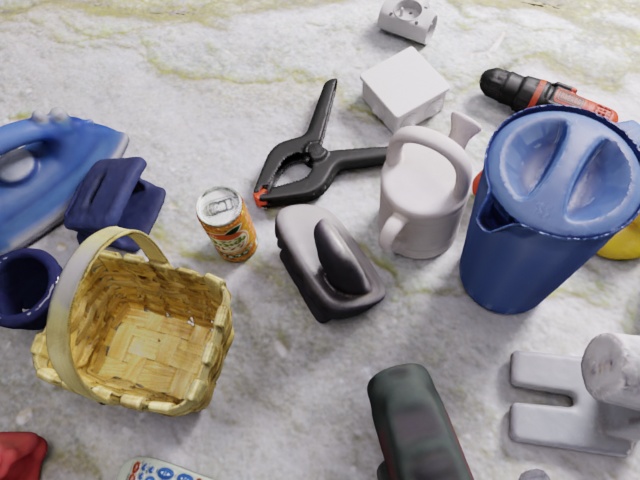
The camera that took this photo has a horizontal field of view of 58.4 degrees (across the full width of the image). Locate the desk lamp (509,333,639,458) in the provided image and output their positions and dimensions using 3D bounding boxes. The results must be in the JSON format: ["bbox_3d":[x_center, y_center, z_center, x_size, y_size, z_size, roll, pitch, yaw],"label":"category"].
[{"bbox_3d":[0.297,0.140,0.517,0.203,0.214,0.118,5,66,6],"label":"desk lamp"}]

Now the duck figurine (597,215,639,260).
[{"bbox_3d":[0.363,-0.026,0.661,0.104,0.086,0.077,-17,65,-4],"label":"duck figurine"}]

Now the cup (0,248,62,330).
[{"bbox_3d":[-0.337,0.066,0.661,0.117,0.095,0.092,6,66,7],"label":"cup"}]

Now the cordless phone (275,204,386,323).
[{"bbox_3d":[0.006,0.002,0.617,0.094,0.185,0.147,-32,67,-10],"label":"cordless phone"}]

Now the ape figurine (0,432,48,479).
[{"bbox_3d":[-0.327,0.228,0.587,0.078,0.092,0.076,-39,68,-13],"label":"ape figurine"}]

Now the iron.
[{"bbox_3d":[-0.372,-0.096,0.713,0.258,0.141,0.118,-39,68,-13],"label":"iron"}]

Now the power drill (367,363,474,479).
[{"bbox_3d":[0.097,0.230,0.493,0.075,0.208,0.229,-16,65,-3],"label":"power drill"}]

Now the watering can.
[{"bbox_3d":[0.118,-0.068,0.637,0.100,0.194,0.173,11,66,9],"label":"watering can"}]

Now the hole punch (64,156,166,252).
[{"bbox_3d":[-0.263,-0.049,0.711,0.101,0.091,0.109,13,67,10],"label":"hole punch"}]

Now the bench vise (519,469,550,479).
[{"bbox_3d":[0.214,0.295,0.448,0.121,0.220,0.207,-37,68,-12],"label":"bench vise"}]
